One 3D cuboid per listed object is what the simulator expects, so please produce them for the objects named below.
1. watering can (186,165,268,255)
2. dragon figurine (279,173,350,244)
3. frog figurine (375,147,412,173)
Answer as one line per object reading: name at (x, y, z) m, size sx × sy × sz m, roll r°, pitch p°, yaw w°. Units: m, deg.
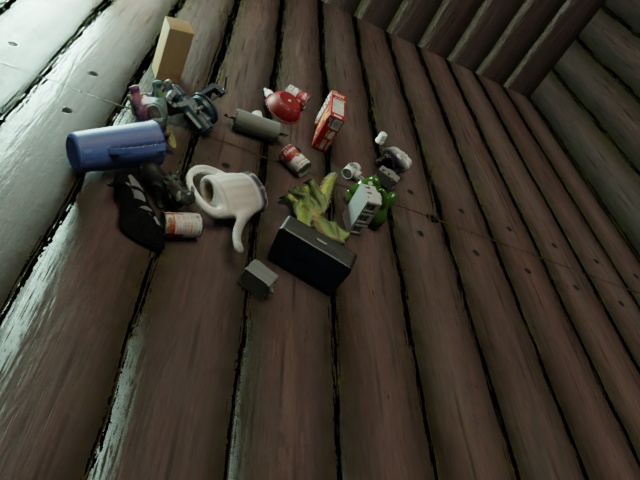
watering can at (-0.246, -0.099, 1.488) m, size 0.226 × 0.102 × 0.353 m, roll -12°, pitch 54°, yaw -42°
dragon figurine at (0.005, -0.084, 1.673) m, size 0.416 × 0.120 × 0.243 m, roll -29°, pitch 84°, yaw -47°
frog figurine at (0.325, -0.336, 2.133) m, size 0.139 × 0.120 × 0.161 m, roll 31°, pitch 44°, yaw 33°
